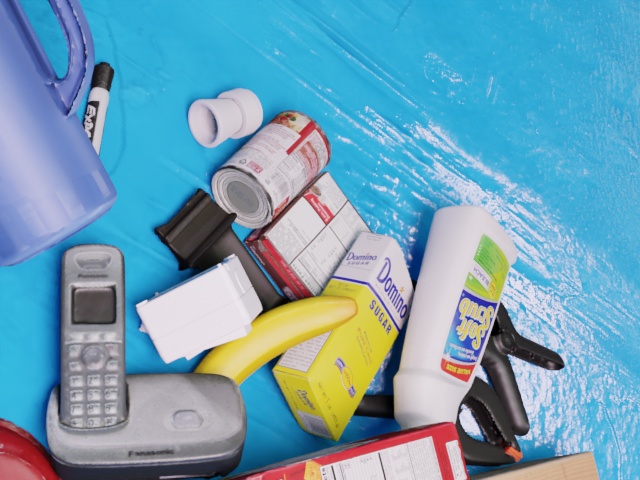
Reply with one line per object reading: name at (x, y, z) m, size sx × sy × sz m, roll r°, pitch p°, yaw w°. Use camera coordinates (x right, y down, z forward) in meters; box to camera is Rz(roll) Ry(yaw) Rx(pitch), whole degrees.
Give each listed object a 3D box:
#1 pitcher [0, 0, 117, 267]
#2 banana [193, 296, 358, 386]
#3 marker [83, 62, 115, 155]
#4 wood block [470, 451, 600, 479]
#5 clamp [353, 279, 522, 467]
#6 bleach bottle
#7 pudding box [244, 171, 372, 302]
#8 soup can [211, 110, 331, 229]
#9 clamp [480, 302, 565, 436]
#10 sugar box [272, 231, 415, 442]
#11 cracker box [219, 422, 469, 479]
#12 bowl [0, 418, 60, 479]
pitcher at (-0.243, -0.111, 0.779) m, size 0.144 × 0.149 × 0.243 m, roll -36°, pitch 104°, yaw -31°
banana at (-0.056, 0.105, 0.894) m, size 0.070 × 0.037 × 0.197 m, roll 41°, pitch 75°, yaw 16°
marker at (-0.191, -0.098, 0.903) m, size 0.020 × 0.020 × 0.121 m, roll 21°, pitch 62°, yaw -33°
wood block at (0.177, 0.269, 1.029) m, size 0.205 × 0.090 × 0.091 m, roll -2°, pitch 75°, yaw -40°
clamp at (0.125, 0.149, 1.063) m, size 0.209 × 0.036 × 0.164 m, roll 37°, pitch 55°, yaw -20°
bleach bottle at (0.123, 0.094, 1.017) m, size 0.102 × 0.068 × 0.250 m, roll 47°, pitch 50°, yaw -41°
pudding box at (-0.007, 0.001, 1.007) m, size 0.090 × 0.039 × 0.113 m, roll 54°, pitch 52°, yaw -14°
soup can at (-0.044, -0.065, 0.980) m, size 0.068 × 0.069 × 0.102 m, roll 53°, pitch 50°, yaw -12°
clamp at (0.185, 0.120, 1.121) m, size 0.171 × 0.039 × 0.120 m, roll 42°, pitch 44°, yaw -14°
sugar box at (0.028, 0.085, 0.973) m, size 0.176 × 0.048 × 0.093 m, roll -55°, pitch 141°, yaw -32°
cracker box at (-0.011, 0.208, 0.845) m, size 0.213 × 0.164 × 0.072 m, roll -6°, pitch 77°, yaw -41°
bowl at (-0.236, 0.196, 0.738) m, size 0.161 × 0.055 × 0.162 m, roll 14°, pitch 66°, yaw -35°
